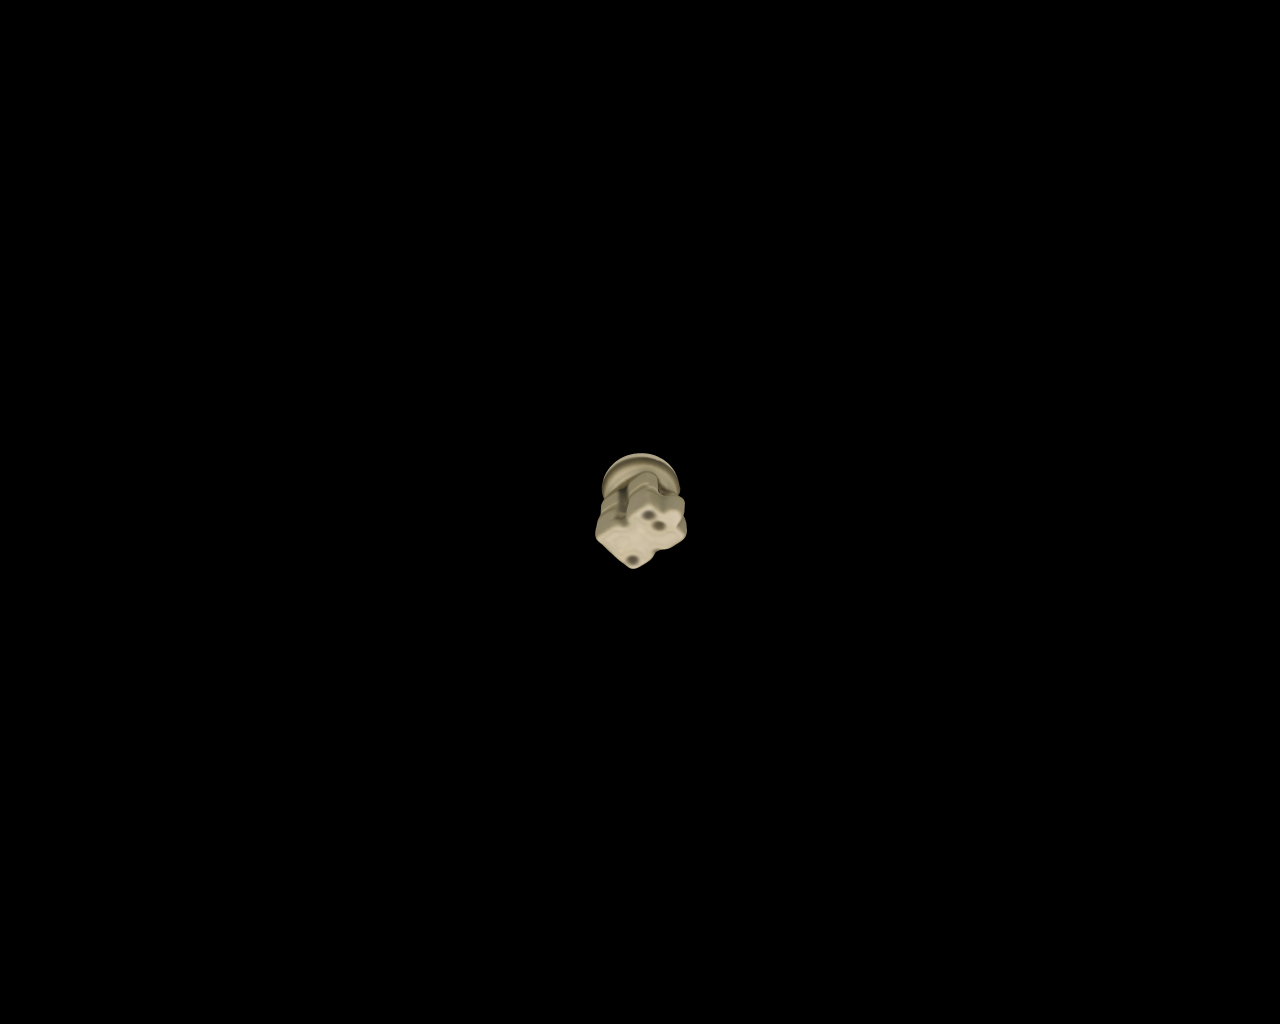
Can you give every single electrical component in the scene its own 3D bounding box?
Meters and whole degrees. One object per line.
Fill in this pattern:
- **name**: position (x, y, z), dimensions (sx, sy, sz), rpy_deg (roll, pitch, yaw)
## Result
- **electrical component**: position (0.001, -0.003, 0.650), dimensions (0.066, 0.055, 0.048), rpy_deg (-33, -58, 24)
